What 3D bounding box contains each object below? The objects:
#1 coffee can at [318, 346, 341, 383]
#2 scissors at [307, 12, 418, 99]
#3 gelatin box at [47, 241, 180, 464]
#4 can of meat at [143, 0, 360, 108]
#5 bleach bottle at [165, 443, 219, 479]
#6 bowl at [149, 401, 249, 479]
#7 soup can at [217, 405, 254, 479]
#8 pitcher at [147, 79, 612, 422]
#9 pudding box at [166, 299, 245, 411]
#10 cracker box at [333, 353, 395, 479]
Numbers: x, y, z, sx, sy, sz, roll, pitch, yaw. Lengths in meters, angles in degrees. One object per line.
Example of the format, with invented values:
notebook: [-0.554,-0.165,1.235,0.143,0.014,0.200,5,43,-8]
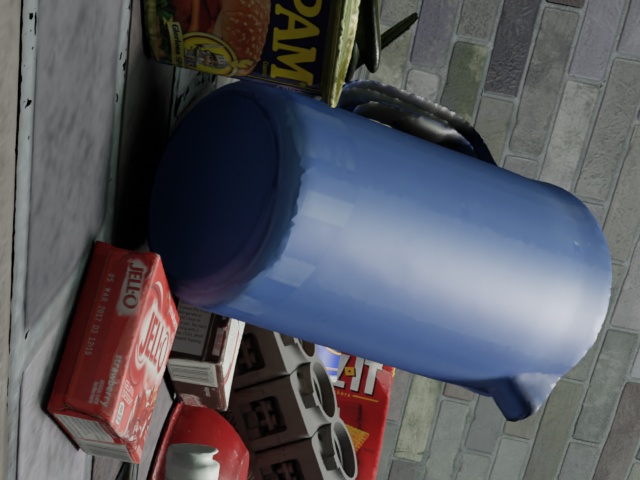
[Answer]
coffee can: [-0.019,0.067,1.093,0.103,0.103,0.140,67,35,-85]
scissors: [-0.006,-0.091,0.732,0.202,0.016,0.096,-12,-133,62]
gelatin box: [-0.086,0.051,0.460,0.089,0.030,0.073,95,7,-67]
can of meat: [-0.025,-0.110,0.438,0.102,0.084,0.057,98,6,-53]
bleach bottle: [-0.093,0.243,0.612,0.068,0.102,0.251,-175,-89,-85]
bowl: [-0.087,0.189,0.758,0.162,0.055,0.162,13,89,-87]
soup can: [-0.068,0.163,0.905,0.102,0.068,0.068,-69,170,-68]
pitcher: [0.033,-0.006,0.564,0.149,0.242,0.145,35,-78,46]
pudding box: [-0.070,0.054,0.694,0.113,0.039,0.090,101,-1,-67]
cracker box: [-0.016,0.209,1.136,0.072,0.164,0.213,101,2,-48]
